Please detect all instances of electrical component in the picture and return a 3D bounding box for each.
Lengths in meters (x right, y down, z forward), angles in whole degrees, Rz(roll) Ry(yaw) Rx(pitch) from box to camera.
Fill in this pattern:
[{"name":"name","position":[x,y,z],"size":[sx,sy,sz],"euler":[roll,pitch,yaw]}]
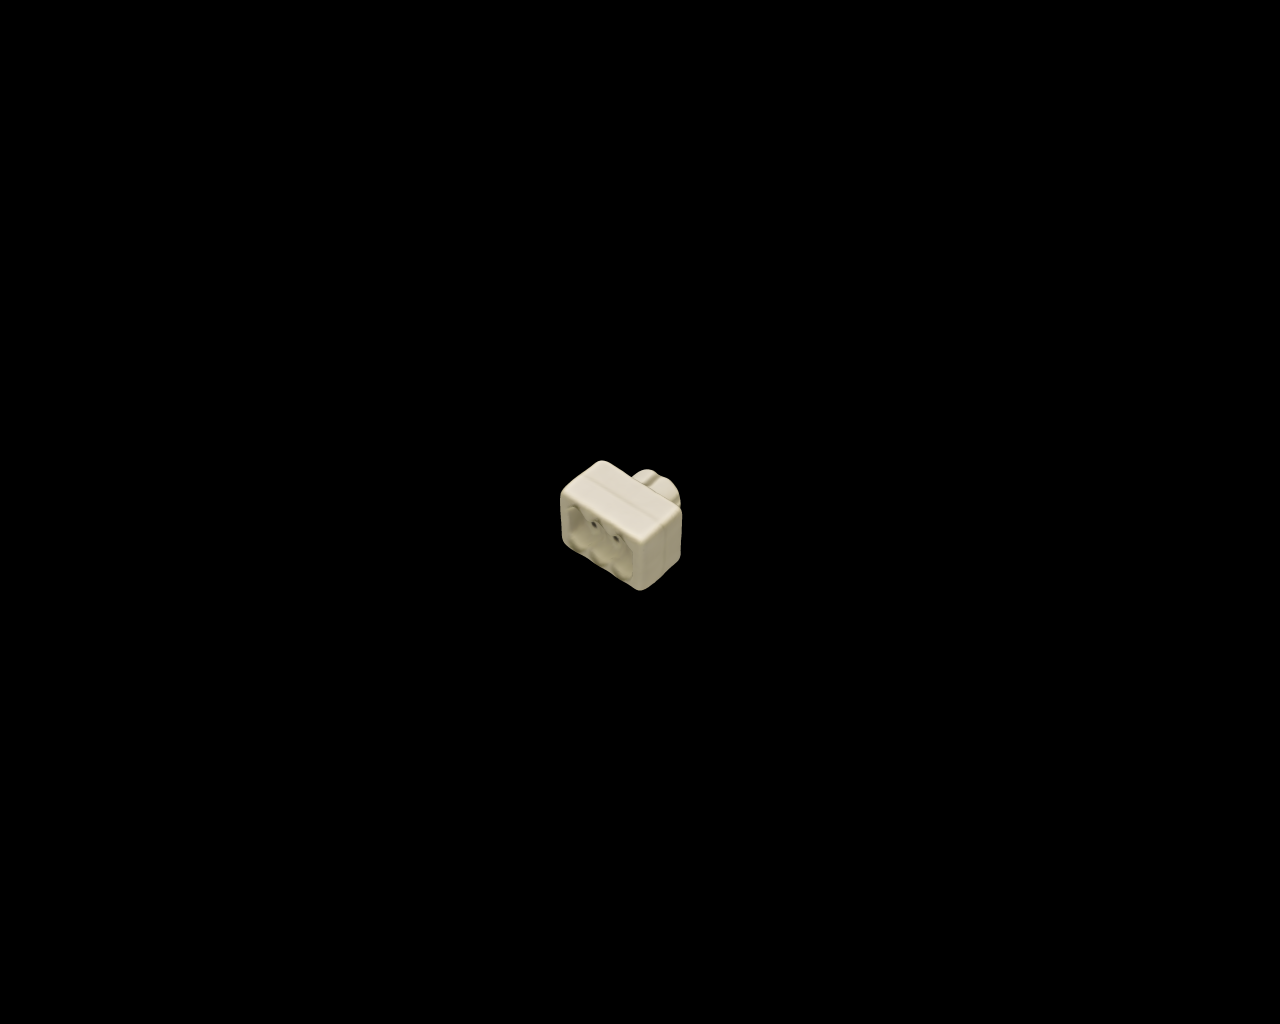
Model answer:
[{"name":"electrical component","position":[0.001,-0.003,0.650],"size":[0.066,0.047,0.077],"euler":[32,54,27]}]
